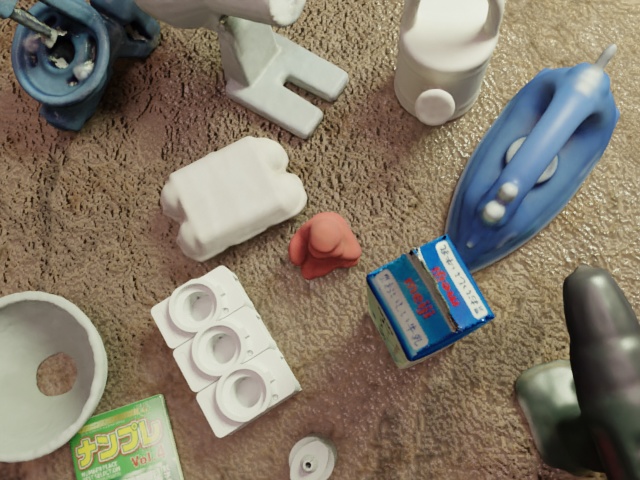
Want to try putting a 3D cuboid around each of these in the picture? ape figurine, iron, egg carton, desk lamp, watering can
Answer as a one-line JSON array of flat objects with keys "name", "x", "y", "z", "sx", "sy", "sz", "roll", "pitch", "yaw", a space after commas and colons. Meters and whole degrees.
[{"name": "ape figurine", "x": 0.005, "y": 0.002, "z": 0.599, "sx": 0.077, "sy": 0.092, "sz": 0.076, "roll": 18, "pitch": 78, "yaw": 9}, {"name": "iron", "x": 0.209, "y": -0.074, "z": 0.576, "sx": 0.118, "sy": 0.141, "sz": 0.258, "roll": 35, "pitch": 81, "yaw": 12}, {"name": "egg carton", "x": -0.096, "y": -0.047, "z": 0.631, "sx": 0.150, "sy": 0.069, "sz": 0.107, "roll": -28, "pitch": 75, "yaw": -3}, {"name": "desk lamp", "x": -0.079, "y": -0.234, "z": 0.602, "sx": 0.203, "sy": 0.213, "sz": 0.118, "roll": 31, "pitch": 80, "yaw": 11}, {"name": "watering can", "x": 0.132, "y": -0.201, "z": 0.587, "sx": 0.101, "sy": 0.194, "sz": 0.173, "roll": -10, "pitch": 75, "yaw": 2}]

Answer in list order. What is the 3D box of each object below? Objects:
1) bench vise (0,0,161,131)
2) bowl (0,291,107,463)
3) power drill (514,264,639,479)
[{"name": "bench vise", "x": -0.277, "y": -0.246, "z": 0.618, "sx": 0.121, "sy": 0.220, "sz": 0.207, "roll": 12, "pitch": 77, "yaw": 8}, {"name": "bowl", "x": -0.292, "y": 0.141, "z": 0.597, "sx": 0.167, "sy": 0.075, "sz": 0.167, "roll": -1, "pitch": 76, "yaw": 4}, {"name": "power drill", "x": 0.235, "y": 0.146, "z": 0.484, "sx": 0.075, "sy": 0.208, "sz": 0.229, "roll": -19, "pitch": 75, "yaw": 0}]
